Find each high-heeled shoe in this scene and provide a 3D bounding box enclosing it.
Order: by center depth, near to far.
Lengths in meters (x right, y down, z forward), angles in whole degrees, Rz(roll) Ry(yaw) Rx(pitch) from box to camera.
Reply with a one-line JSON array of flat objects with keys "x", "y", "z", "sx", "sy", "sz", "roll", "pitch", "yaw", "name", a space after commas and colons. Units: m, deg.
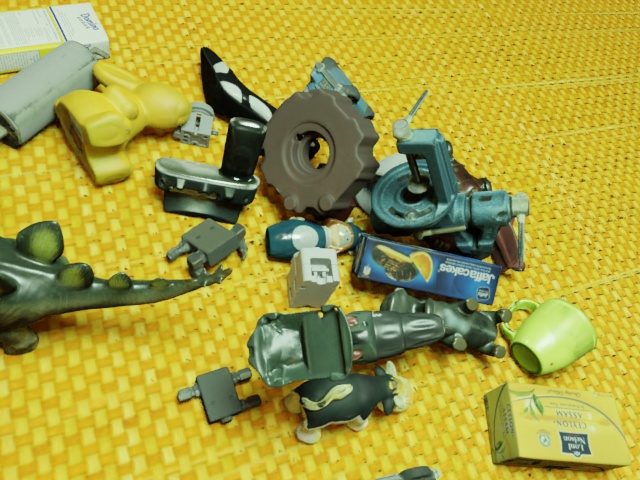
[{"x": -0.099, "y": -0.224, "z": 0.873, "sx": 0.145, "sy": 0.086, "sz": 0.249, "roll": -13, "pitch": 71, "yaw": -26, "name": "high-heeled shoe"}]

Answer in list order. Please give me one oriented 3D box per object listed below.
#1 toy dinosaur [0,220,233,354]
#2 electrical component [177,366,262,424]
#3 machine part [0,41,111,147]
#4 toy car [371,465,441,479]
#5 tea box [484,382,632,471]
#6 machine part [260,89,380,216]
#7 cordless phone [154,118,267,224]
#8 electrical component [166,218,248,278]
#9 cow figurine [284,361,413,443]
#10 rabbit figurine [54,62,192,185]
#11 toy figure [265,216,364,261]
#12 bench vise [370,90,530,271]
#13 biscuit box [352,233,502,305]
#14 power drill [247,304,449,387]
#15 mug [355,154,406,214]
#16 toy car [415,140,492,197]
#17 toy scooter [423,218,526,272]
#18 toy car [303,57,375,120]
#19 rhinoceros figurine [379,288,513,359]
[{"x": -0.336, "y": 0.044, "z": 0.565, "sx": 0.471, "sy": 0.198, "sz": 0.105, "roll": 2, "pitch": 63, "yaw": -15, "name": "toy dinosaur"}, {"x": -0.122, "y": 0.190, "z": 0.651, "sx": 0.094, "sy": 0.021, "sz": 0.063, "roll": -12, "pitch": 65, "yaw": -24, "name": "electrical component"}, {"x": -0.398, "y": -0.212, "z": 0.770, "sx": 0.079, "sy": 0.079, "sz": 0.243, "roll": 31, "pitch": 57, "yaw": 2, "name": "machine part"}, {"x": 0.064, "y": 0.312, "z": 0.619, "sx": 0.202, "sy": 0.056, "sz": 0.073, "roll": -1, "pitch": 54, "yaw": -20, "name": "toy car"}, {"x": 0.318, "y": 0.254, "z": 0.727, "sx": 0.170, "sy": 0.068, "sz": 0.098, "roll": 8, "pitch": 58, "yaw": -14, "name": "tea box"}, {"x": -0.005, "y": -0.122, "z": 0.754, "sx": 0.179, "sy": 0.179, "sz": 0.056, "roll": 53, "pitch": 28, "yaw": 16, "name": "machine part"}, {"x": -0.148, "y": -0.106, "z": 0.723, "sx": 0.147, "sy": 0.184, "sz": 0.089, "roll": 11, "pitch": 62, "yaw": -12, "name": "cordless phone"}, {"x": -0.148, "y": 0.013, "z": 0.738, "sx": 0.078, "sy": 0.045, "sz": 0.102, "roll": 22, "pitch": 48, "yaw": 30, "name": "electrical component"}, {"x": 0.048, "y": 0.189, "z": 0.661, "sx": 0.167, "sy": 0.098, "sz": 0.068, "roll": -8, "pitch": 58, "yaw": -21, "name": "cow figurine"}, {"x": -0.275, "y": -0.177, "z": 0.774, "sx": 0.173, "sy": 0.121, "sz": 0.162, "roll": -27, "pitch": 55, "yaw": -26, "name": "rabbit figurine"}, {"x": -0.002, "y": -0.001, "z": 0.784, "sx": 0.154, "sy": 0.064, "sz": 0.058, "roll": -4, "pitch": 25, "yaw": -18, "name": "toy figure"}, {"x": 0.158, "y": -0.067, "z": 0.712, "sx": 0.224, "sy": 0.240, "sz": 0.129, "roll": 8, "pitch": 58, "yaw": 31, "name": "bench vise"}, {"x": 0.152, "y": 0.042, "z": 0.770, "sx": 0.203, "sy": 0.059, "sz": 0.062, "roll": 12, "pitch": 94, "yaw": -7, "name": "biscuit box"}, {"x": 0.025, "y": 0.111, "z": 0.612, "sx": 0.232, "sy": 0.207, "sz": 0.086, "roll": -10, "pitch": 85, "yaw": 15, "name": "power drill"}, {"x": 0.125, "y": -0.089, "z": 0.864, "sx": 0.110, "sy": 0.080, "sz": 0.107, "roll": 31, "pitch": 47, "yaw": 10, "name": "mug"}, {"x": 0.208, "y": -0.123, "z": 0.895, "sx": 0.089, "sy": 0.053, "sz": 0.202, "roll": -2, "pitch": 37, "yaw": -16, "name": "toy car"}, {"x": 0.254, "y": 0.000, "z": 0.854, "sx": 0.184, "sy": 0.075, "sz": 0.135, "roll": -9, "pitch": 59, "yaw": -26, "name": "toy scooter"}, {"x": 0.017, "y": -0.224, "z": 0.891, "sx": 0.103, "sy": 0.161, "sz": 0.109, "roll": -40, "pitch": 81, "yaw": 13, "name": "toy car"}, {"x": 0.174, "y": 0.111, "z": 0.745, "sx": 0.190, "sy": 0.112, "sz": 0.073, "roll": 15, "pitch": 84, "yaw": -24, "name": "rhinoceros figurine"}]
